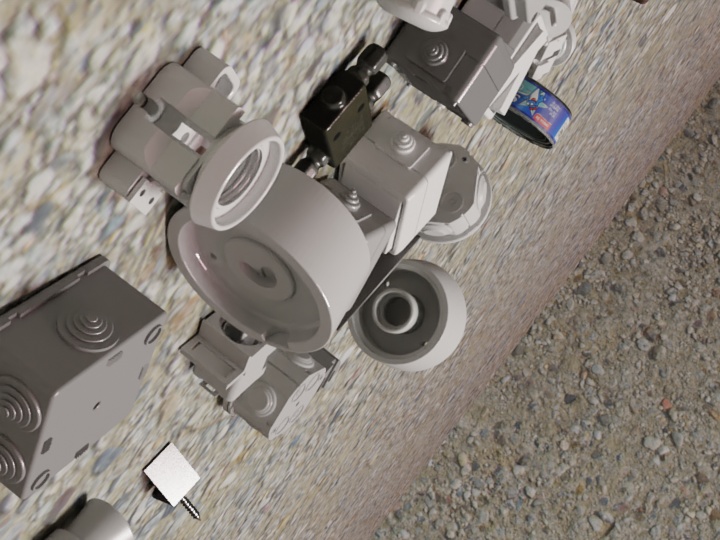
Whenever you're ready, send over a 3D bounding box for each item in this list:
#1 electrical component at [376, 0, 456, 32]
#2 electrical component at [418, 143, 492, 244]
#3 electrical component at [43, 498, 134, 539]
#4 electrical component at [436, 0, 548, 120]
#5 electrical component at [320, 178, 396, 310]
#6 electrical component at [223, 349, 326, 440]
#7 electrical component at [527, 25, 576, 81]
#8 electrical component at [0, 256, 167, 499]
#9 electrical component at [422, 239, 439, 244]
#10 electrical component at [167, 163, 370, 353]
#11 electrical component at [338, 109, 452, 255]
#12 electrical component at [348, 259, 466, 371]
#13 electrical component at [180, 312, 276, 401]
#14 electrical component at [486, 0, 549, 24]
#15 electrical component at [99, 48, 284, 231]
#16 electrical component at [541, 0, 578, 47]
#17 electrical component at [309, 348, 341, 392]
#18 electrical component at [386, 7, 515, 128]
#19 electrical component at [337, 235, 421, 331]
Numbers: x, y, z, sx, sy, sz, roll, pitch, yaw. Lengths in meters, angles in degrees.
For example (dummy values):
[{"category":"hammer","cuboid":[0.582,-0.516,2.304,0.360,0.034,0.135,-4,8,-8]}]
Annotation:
[{"category":"electrical component","cuboid":[0.040,-0.172,0.622,0.062,0.048,0.048,-65,164,13]},{"category":"electrical component","cuboid":[0.067,-0.065,0.894,0.080,0.080,0.051,-54,161,-2]},{"category":"electrical component","cuboid":[-0.187,0.188,0.725,0.055,0.045,0.045,-41,161,-42]},{"category":"electrical component","cuboid":[0.093,-0.155,0.799,0.096,0.061,0.062,-56,166,7]},{"category":"electrical component","cuboid":[-0.020,-0.018,0.749,0.061,0.062,0.096,-30,153,-59]},{"category":"electrical component","cuboid":[-0.070,0.094,0.875,0.080,0.051,0.080,-50,166,-18]},{"category":"electrical component","cuboid":[0.159,-0.199,0.950,0.055,0.048,0.066,-30,154,-41]},{"category":"electrical component","cuboid":[-0.147,0.054,0.531,0.100,0.048,0.099,-41,163,-51]},{"category":"electrical component","cuboid":[0.072,-0.058,0.996,0.045,0.045,0.055,-30,153,-59]},{"category":"electrical component","cuboid":[-0.045,-0.013,0.596,0.060,0.108,0.108,-53,167,-32]},{"category":"electrical component","cuboid":[0.021,-0.063,0.777,0.061,0.062,0.096,-47,165,-26]},{"category":"electrical component","cuboid":[0.040,0.040,1.003,0.108,0.108,0.060,-56,160,6]},{"category":"electrical component","cuboid":[-0.085,0.054,0.749,0.081,0.042,0.063,-41,162,-42]},{"category":"electrical component","cuboid":[0.105,-0.219,0.697,0.078,0.057,0.113,-54,166,-1]},{"category":"electrical component","cuboid":[-0.073,-0.055,0.499,0.078,0.057,0.058,-53,166,-6]},{"category":"electrical component","cuboid":[0.146,-0.209,0.843,0.077,0.044,0.079,109,-12,-50]},{"category":"electrical component","cuboid":[-0.045,0.078,0.929,0.040,0.046,0.040,-50,166,-18]},{"category":"electrical component","cuboid":[0.062,-0.144,0.723,0.061,0.062,0.096,-56,166,5]},{"category":"electrical component","cuboid":[0.000,0.000,0.854,0.099,0.064,0.099,-50,166,-18]}]
